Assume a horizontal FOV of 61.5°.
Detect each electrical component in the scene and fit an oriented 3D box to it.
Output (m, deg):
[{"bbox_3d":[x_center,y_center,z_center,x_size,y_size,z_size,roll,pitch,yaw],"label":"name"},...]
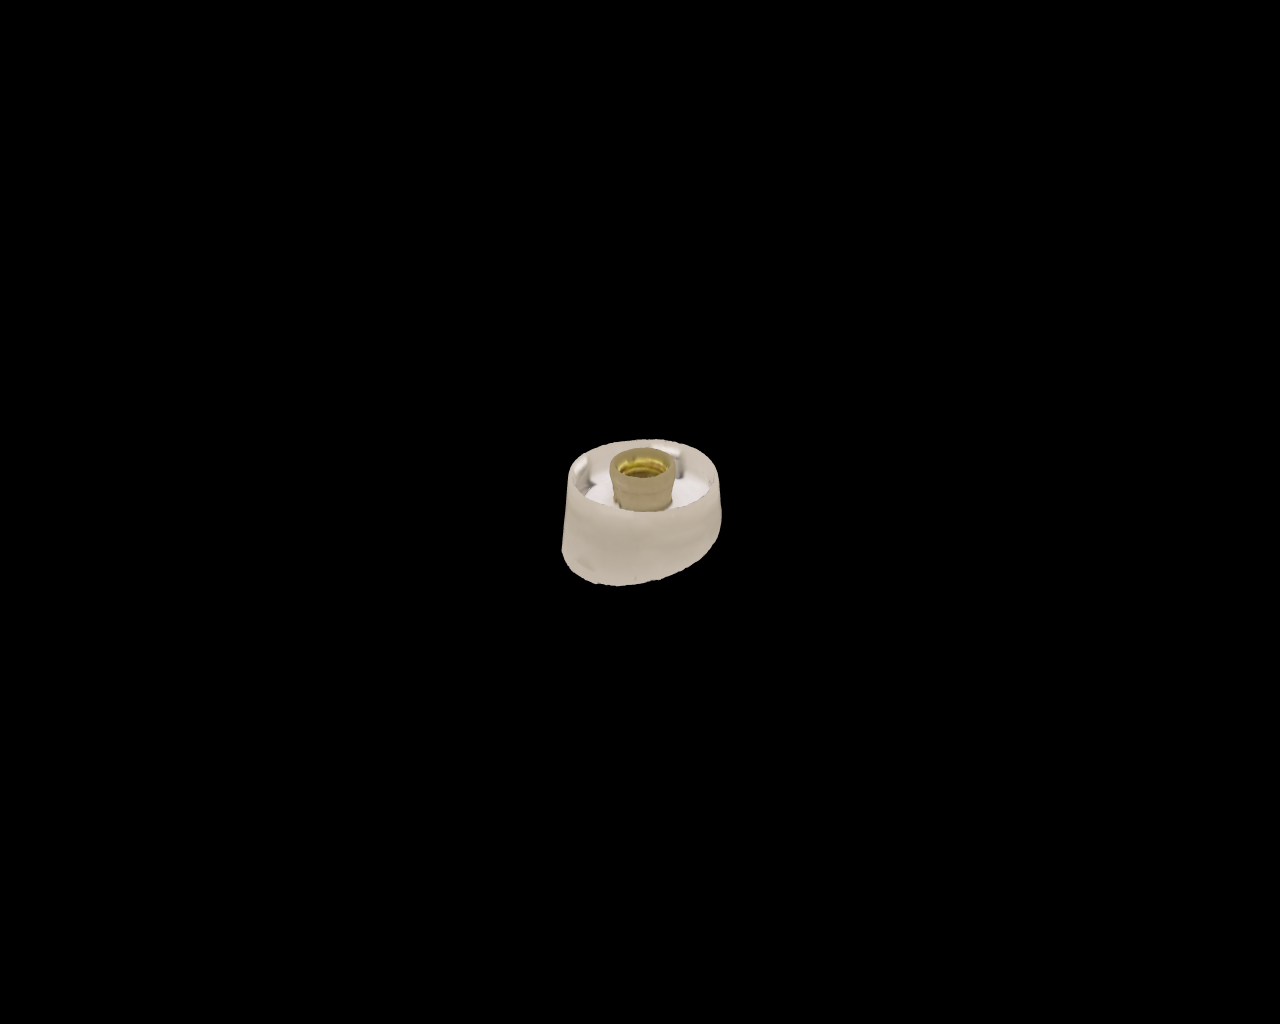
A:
[{"bbox_3d":[0.001,-0.003,0.650,0.099,0.064,0.099,0,31,0],"label":"electrical component"}]
